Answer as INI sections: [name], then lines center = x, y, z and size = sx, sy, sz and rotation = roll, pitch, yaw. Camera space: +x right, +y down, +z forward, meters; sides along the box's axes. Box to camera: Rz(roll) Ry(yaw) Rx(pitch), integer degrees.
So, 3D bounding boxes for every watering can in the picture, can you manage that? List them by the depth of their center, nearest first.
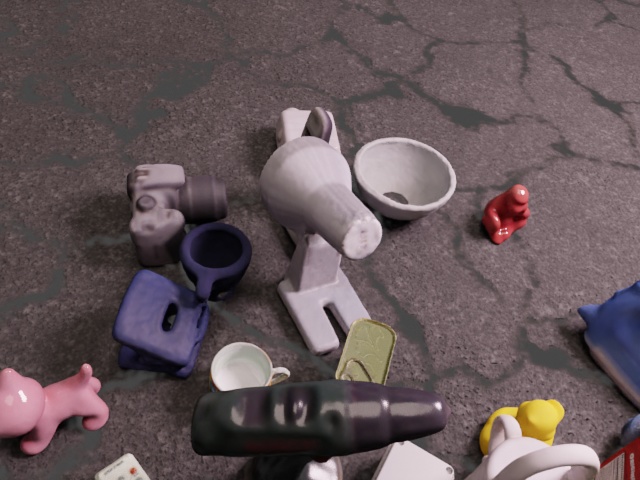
[watering can]
center = 0.210, 0.257, 0.566
size = 0.101, 0.194, 0.172
rotation = -17, 54, -23

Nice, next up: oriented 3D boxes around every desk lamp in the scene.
[desk lamp]
center = 0.007, 0.003, 0.737
size = 0.118, 0.213, 0.202
rotation = -17, 54, -23

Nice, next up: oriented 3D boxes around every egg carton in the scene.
[egg carton]
center = -0.021, -0.164, 0.973
size = 0.107, 0.069, 0.150
rotation = -1, 50, -11

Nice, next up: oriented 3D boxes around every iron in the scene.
[iron]
center = 0.468, 0.153, 0.737
size = 0.119, 0.141, 0.257
rotation = -18, 55, -23

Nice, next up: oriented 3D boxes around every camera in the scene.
[camera]
center = -0.202, -0.051, 0.822
size = 0.137, 0.101, 0.143
rotation = -5, 51, -14

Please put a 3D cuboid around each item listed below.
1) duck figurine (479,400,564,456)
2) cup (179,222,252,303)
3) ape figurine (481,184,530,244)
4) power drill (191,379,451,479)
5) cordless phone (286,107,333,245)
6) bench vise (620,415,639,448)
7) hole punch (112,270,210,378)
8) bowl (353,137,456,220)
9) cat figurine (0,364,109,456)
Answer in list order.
[duck figurine]
center = 0.243, 0.223, 0.674
size = 0.105, 0.086, 0.077
rotation = -19, 55, -24
[cup]
center = -0.139, 0.049, 0.751
size = 0.091, 0.095, 0.118
rotation = 10, 49, -1
[ape figurine]
center = 0.303, -0.050, 0.917
size = 0.078, 0.092, 0.076
rotation = 2, 49, -8
[power drill]
center = -0.008, 0.202, 0.566
size = 0.230, 0.208, 0.075
rotation = 3, 49, -7
[cordless phone]
center = -0.003, -0.085, 0.831
size = 0.094, 0.185, 0.147
rotation = -15, 54, -21
[bench vise]
center = 0.462, 0.238, 0.610
size = 0.207, 0.220, 0.122
rotation = 32, 52, 18
[hole punch]
center = -0.190, 0.100, 0.700
size = 0.101, 0.091, 0.108
rotation = 9, 49, -2
[bowl]
center = 0.130, -0.087, 0.930
size = 0.167, 0.075, 0.167
rotation = 5, 49, -6
[cat figurine]
center = -0.297, 0.170, 0.602
size = 0.128, 0.118, 0.067
rotation = -21, 56, -26
